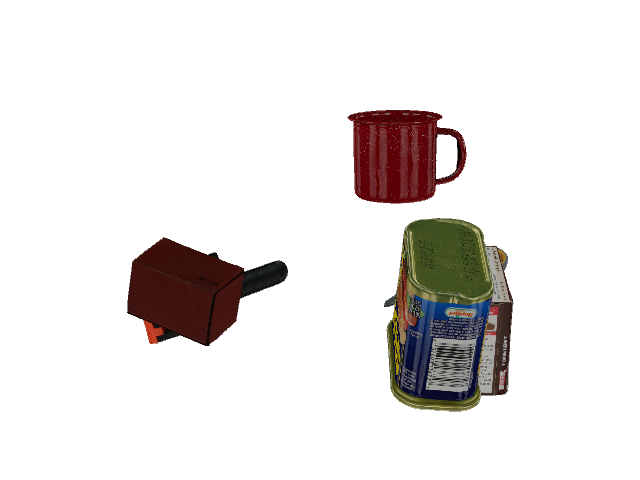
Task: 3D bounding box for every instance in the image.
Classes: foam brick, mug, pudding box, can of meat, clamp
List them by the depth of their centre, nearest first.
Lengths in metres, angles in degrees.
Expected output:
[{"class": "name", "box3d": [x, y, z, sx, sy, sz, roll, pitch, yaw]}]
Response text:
[{"class": "can of meat", "box3d": [0.076, 0.044, 0.681, 0.057, 0.084, 0.102, 4, 30, -1]}, {"class": "foam brick", "box3d": [-0.110, 0.041, 0.864, 0.078, 0.051, 0.052, 21, 29, 17]}, {"class": "pudding box", "box3d": [0.136, 0.066, 0.902, 0.039, 0.090, 0.113, -1, 23, 1]}, {"class": "mug", "box3d": [0.086, -0.084, 1.060, 0.117, 0.081, 0.093, 1, 14, 7]}, {"class": "clamp", "box3d": [-0.117, 0.059, 1.156, 0.120, 0.039, 0.171, -5, 26, 35]}]

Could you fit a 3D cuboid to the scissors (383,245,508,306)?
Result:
[{"class": "scissors", "box3d": [0.126, 0.027, 1.211, 0.201, 0.016, 0.096, -11, 41, -33]}]
